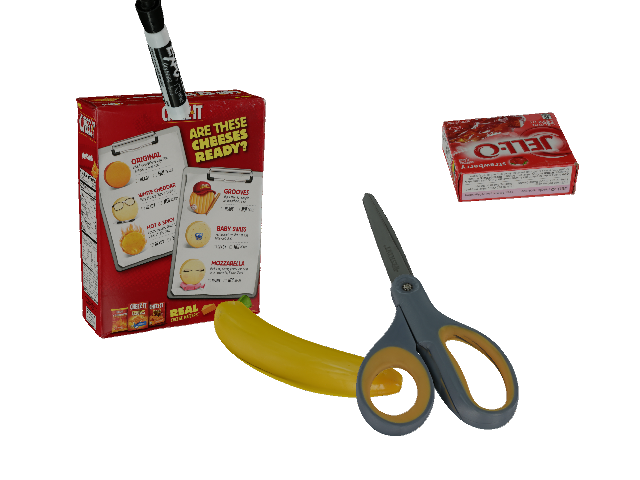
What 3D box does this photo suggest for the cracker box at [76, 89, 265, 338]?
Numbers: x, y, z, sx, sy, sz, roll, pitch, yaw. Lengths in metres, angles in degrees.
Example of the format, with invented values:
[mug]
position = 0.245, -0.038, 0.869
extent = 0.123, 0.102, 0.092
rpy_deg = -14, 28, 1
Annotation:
[cracker box]
position = -0.139, -0.029, 0.996
extent = 0.163, 0.214, 0.072
rpy_deg = -7, 19, -29

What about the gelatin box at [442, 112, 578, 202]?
[gelatin box]
position = 0.140, -0.063, 0.799
extent = 0.089, 0.030, 0.073
rpy_deg = -5, 38, -1

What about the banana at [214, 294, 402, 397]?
[banana]
position = -0.026, 0.083, 0.842
extent = 0.069, 0.037, 0.198
rpy_deg = -26, 35, -34

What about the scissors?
[scissors]
position = 0.038, 0.043, 0.629
extent = 0.096, 0.016, 0.202
rpy_deg = -22, 45, -18

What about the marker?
[marker]
position = -0.120, -0.139, 0.814
extent = 0.020, 0.020, 0.121
rpy_deg = 0, -36, 7
